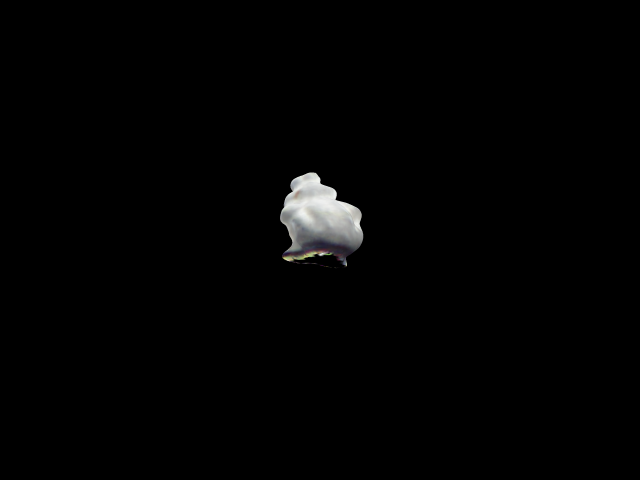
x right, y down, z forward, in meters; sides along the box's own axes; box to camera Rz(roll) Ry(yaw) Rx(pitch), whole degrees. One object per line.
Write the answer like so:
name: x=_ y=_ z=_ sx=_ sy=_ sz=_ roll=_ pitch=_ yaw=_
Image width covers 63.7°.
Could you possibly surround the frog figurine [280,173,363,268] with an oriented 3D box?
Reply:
frog figurine: x=0.003 y=-0.043 z=0.850 sx=0.137 sy=0.162 sz=0.121 roll=2 pitch=-17 yaw=-7
